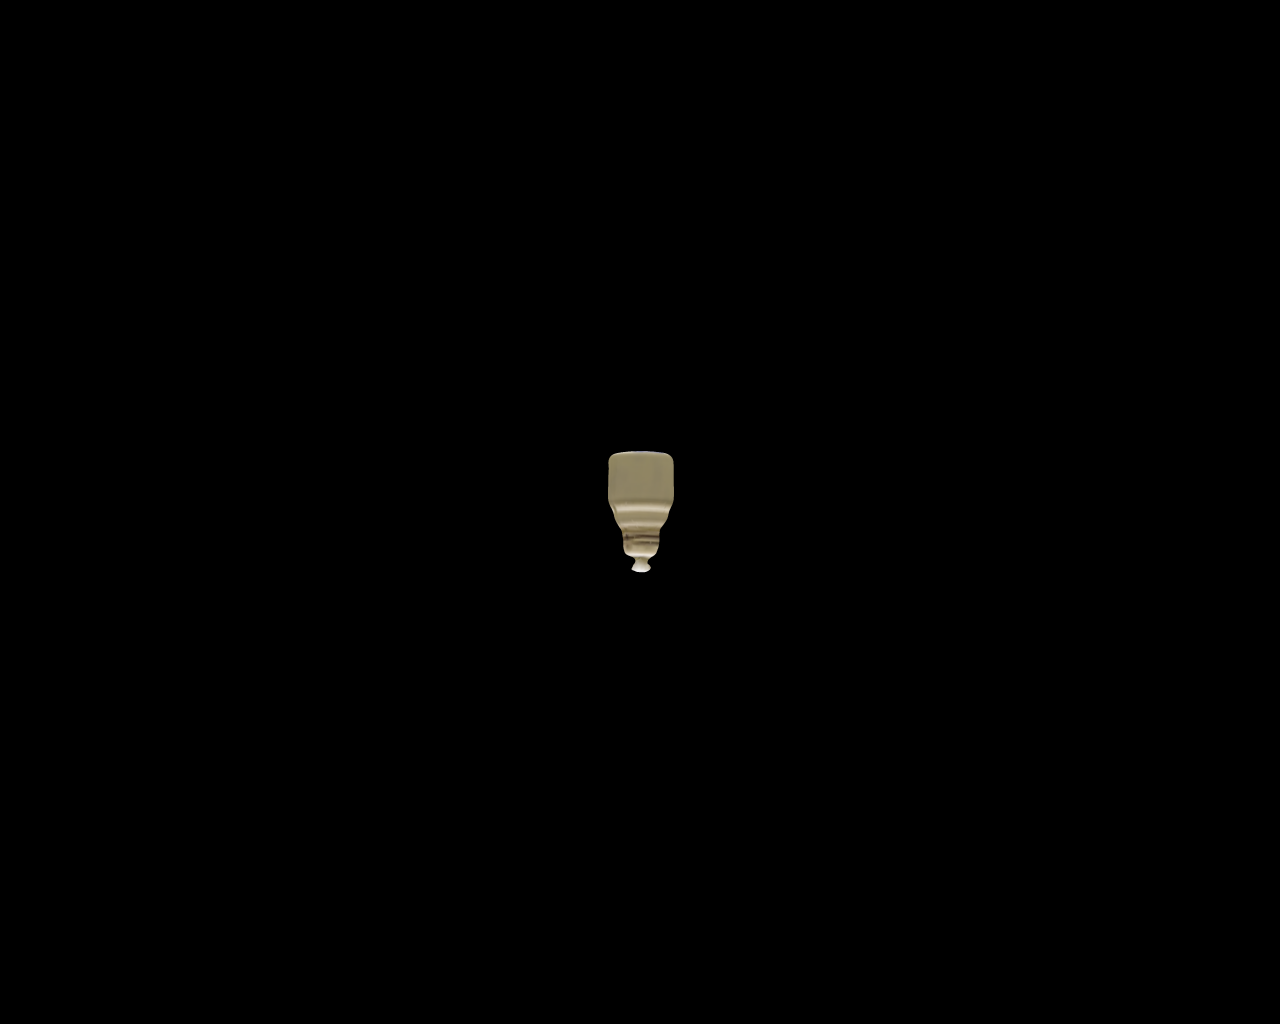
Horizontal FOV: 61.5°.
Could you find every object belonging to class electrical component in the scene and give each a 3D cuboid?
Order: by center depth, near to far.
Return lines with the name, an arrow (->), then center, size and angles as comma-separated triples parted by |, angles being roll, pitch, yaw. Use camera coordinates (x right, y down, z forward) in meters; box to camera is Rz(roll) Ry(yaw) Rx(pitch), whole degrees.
electrical component -> 0.001, -0.003, 0.650 | 0.040, 0.078, 0.040 | 0, -4, 0
